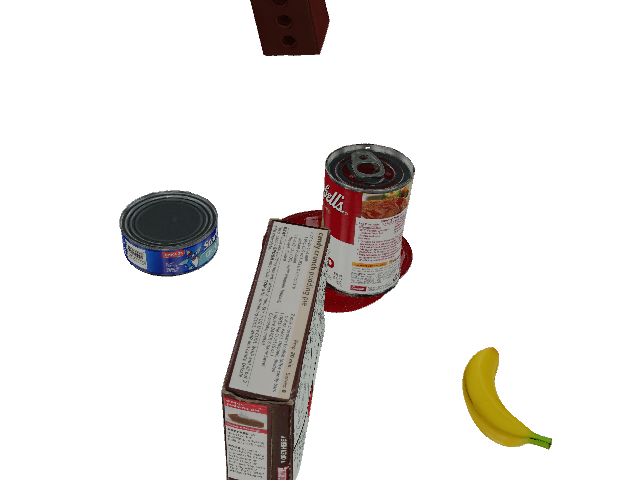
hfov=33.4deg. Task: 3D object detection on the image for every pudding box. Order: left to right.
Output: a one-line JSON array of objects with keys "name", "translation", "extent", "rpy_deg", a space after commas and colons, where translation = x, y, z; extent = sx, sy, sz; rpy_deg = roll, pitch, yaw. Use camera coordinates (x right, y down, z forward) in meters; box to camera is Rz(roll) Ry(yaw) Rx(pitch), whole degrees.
[{"name": "pudding box", "translation": [-0.022, 0.059, 0.559], "extent": [0.039, 0.113, 0.090], "rpy_deg": [7, -40, 4]}]

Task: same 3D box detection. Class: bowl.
[{"name": "bowl", "translation": [0.016, 0.029, 1.152], "extent": [0.162, 0.055, 0.162], "rpy_deg": [4, 32, -2]}]

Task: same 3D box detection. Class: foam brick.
[{"name": "foam brick", "translation": [-0.027, -0.203, 0.912], "extent": [0.053, 0.051, 0.078], "rpy_deg": [1, -40, 14]}]

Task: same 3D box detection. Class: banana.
[{"name": "banana", "translation": [0.196, 0.179, 1.213], "extent": [0.069, 0.037, 0.198], "rpy_deg": [10, 25, -15]}]

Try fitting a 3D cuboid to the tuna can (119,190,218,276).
[{"name": "tuna can", "translation": [-0.132, -0.006, 0.941], "extent": [0.086, 0.034, 0.086], "rpy_deg": [0, 37, 0]}]

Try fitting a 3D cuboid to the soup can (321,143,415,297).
[{"name": "soup can", "translation": [0.035, -0.015, 0.832], "extent": [0.068, 0.102, 0.068], "rpy_deg": [3, 35, -2]}]
